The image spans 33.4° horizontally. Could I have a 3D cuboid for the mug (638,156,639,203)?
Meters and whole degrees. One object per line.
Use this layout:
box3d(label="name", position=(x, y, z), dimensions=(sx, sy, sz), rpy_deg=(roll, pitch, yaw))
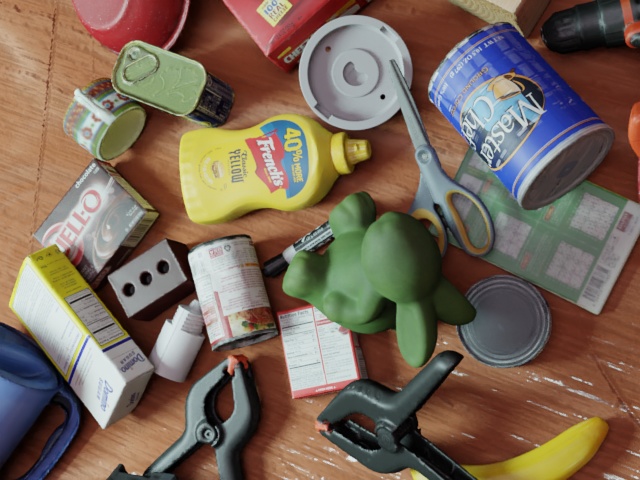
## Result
box3d(label="mug", position=(0.320, -0.051, 0.921), dimensions=(0.082, 0.093, 0.117), rpy_deg=(1, 57, 23))

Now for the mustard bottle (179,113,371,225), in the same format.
box3d(label="mustard bottle", position=(-0.043, -0.075, 1.063), dimensions=(0.192, 0.058, 0.096), rpy_deg=(-8, 81, 17))

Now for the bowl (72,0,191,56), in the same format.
box3d(label="bowl", position=(-0.210, -0.264, 1.108), dimensions=(0.162, 0.055, 0.162), rpy_deg=(9, 105, 36))

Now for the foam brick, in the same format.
box3d(label="foam brick", position=(-0.167, 0.041, 1.094), dimensions=(0.078, 0.051, 0.053), rpy_deg=(-33, 75, 12))

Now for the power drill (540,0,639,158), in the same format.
box3d(label="power drill", position=(0.290, -0.157, 0.921), dimensions=(0.185, 0.057, 0.187), rpy_deg=(-13, 47, 17))

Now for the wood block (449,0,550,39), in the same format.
box3d(label="wood block", position=(0.203, -0.305, 0.992), dimensions=(0.091, 0.090, 0.206), rpy_deg=(32, 94, 19))

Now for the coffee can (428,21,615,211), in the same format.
box3d(label="coffee can", position=(0.179, -0.112, 0.960), dimensions=(0.103, 0.102, 0.140), rpy_deg=(-41, 66, 10))

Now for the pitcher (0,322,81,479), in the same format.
box3d(label="pitcher", position=(-0.374, 0.213, 1.112), dimensions=(0.149, 0.144, 0.243), rpy_deg=(38, 100, 30))

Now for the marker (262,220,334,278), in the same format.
box3d(label="marker", position=(-0.007, 0.001, 1.064), dimensions=(0.121, 0.020, 0.020), rpy_deg=(-34, 75, 12))

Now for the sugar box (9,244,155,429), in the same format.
box3d(label="sugar box", position=(-0.247, 0.099, 1.098), dimensions=(0.176, 0.048, 0.093), rpy_deg=(47, 136, 15))

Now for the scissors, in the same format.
box3d(label="scissors", position=(0.090, -0.062, 1.013), dimensions=(0.096, 0.016, 0.202), rpy_deg=(-37, 82, 25))

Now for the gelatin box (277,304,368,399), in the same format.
box3d(label="gelatin box", position=(0.003, 0.105, 1.043), dimensions=(0.073, 0.030, 0.089), rpy_deg=(-14, 80, 18))

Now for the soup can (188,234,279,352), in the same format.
box3d(label="soup can", position=(-0.087, 0.053, 1.058), dimensions=(0.068, 0.068, 0.102), rpy_deg=(-20, 78, 15))

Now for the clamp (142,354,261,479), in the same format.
box3d(label="clamp", position=(-0.098, 0.201, 1.062), dimensions=(0.120, 0.039, 0.171), rpy_deg=(27, 100, 12))

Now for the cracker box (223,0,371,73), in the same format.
box3d(label="cracker box", position=(-0.042, -0.305, 1.081), dimensions=(0.164, 0.072, 0.214), rpy_deg=(-39, 73, 10))

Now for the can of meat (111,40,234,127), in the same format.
box3d(label="can of meat", position=(-0.148, -0.157, 1.093), dimensions=(0.102, 0.083, 0.057), rpy_deg=(22, 91, 19))

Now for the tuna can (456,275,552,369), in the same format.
box3d(label="tuna can", position=(0.171, 0.076, 0.989), dimensions=(0.086, 0.033, 0.086), rpy_deg=(-2, 83, 18))

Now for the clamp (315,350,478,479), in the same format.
box3d(label="clamp", position=(0.072, 0.162, 0.958), dimensions=(0.210, 0.036, 0.164), rpy_deg=(6, 117, 46))

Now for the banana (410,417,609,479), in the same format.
box3d(label="banana", position=(0.166, 0.206, 0.974), dimensions=(0.198, 0.037, 0.069), rpy_deg=(-9, 82, 17))

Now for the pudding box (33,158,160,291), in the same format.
box3d(label="pudding box", position=(-0.237, -0.015, 1.130), dimensions=(0.090, 0.039, 0.113), rpy_deg=(43, 98, 17))
